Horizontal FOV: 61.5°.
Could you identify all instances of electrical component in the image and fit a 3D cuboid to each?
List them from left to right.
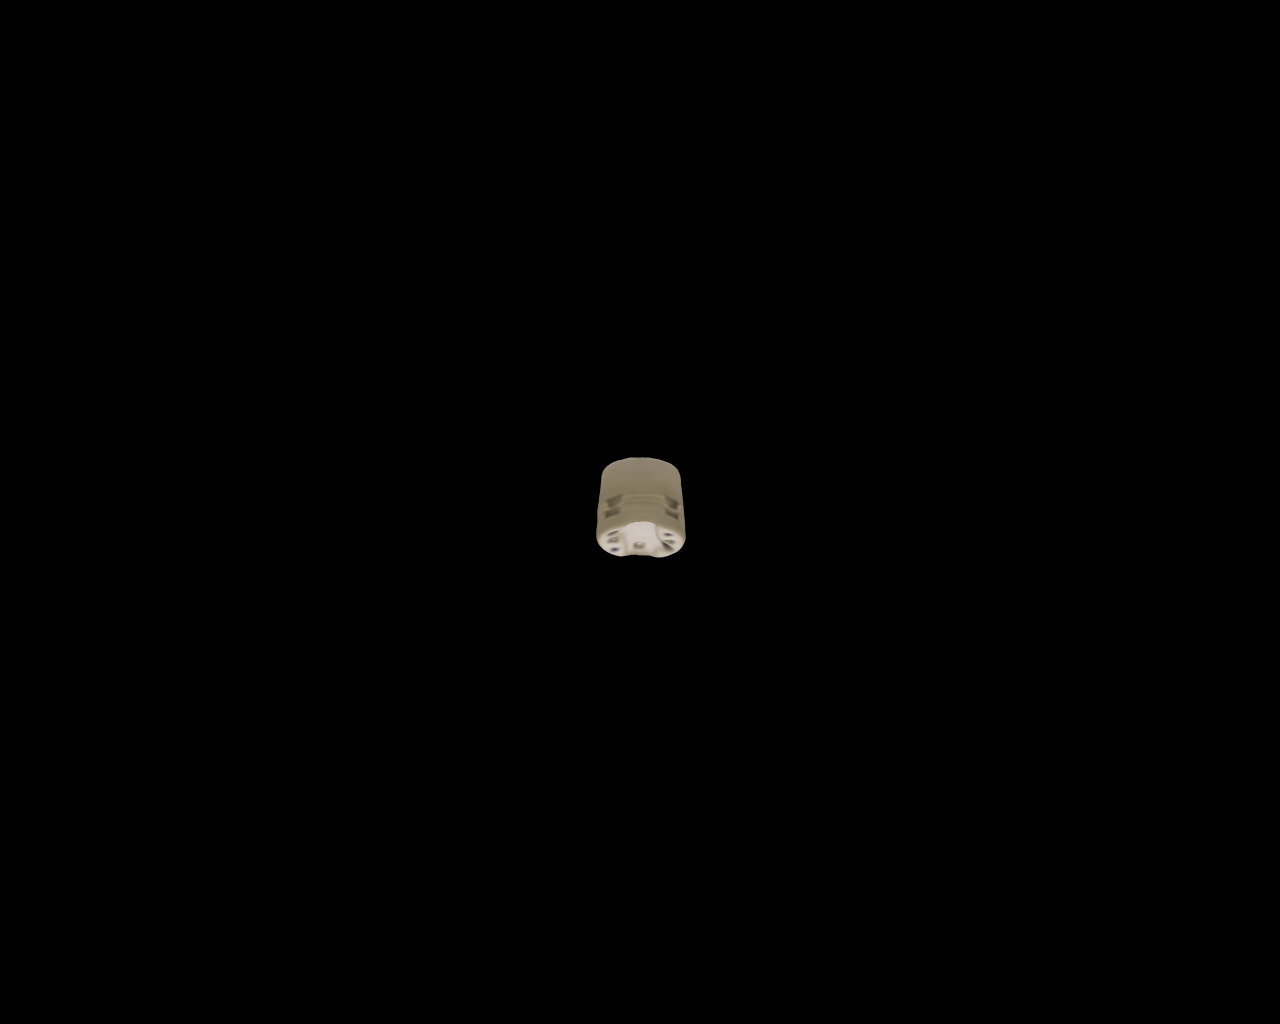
[{"bbox_3d":[0.001,-0.003,0.650,0.055,0.047,0.055,0,-24,0],"label":"electrical component"}]
